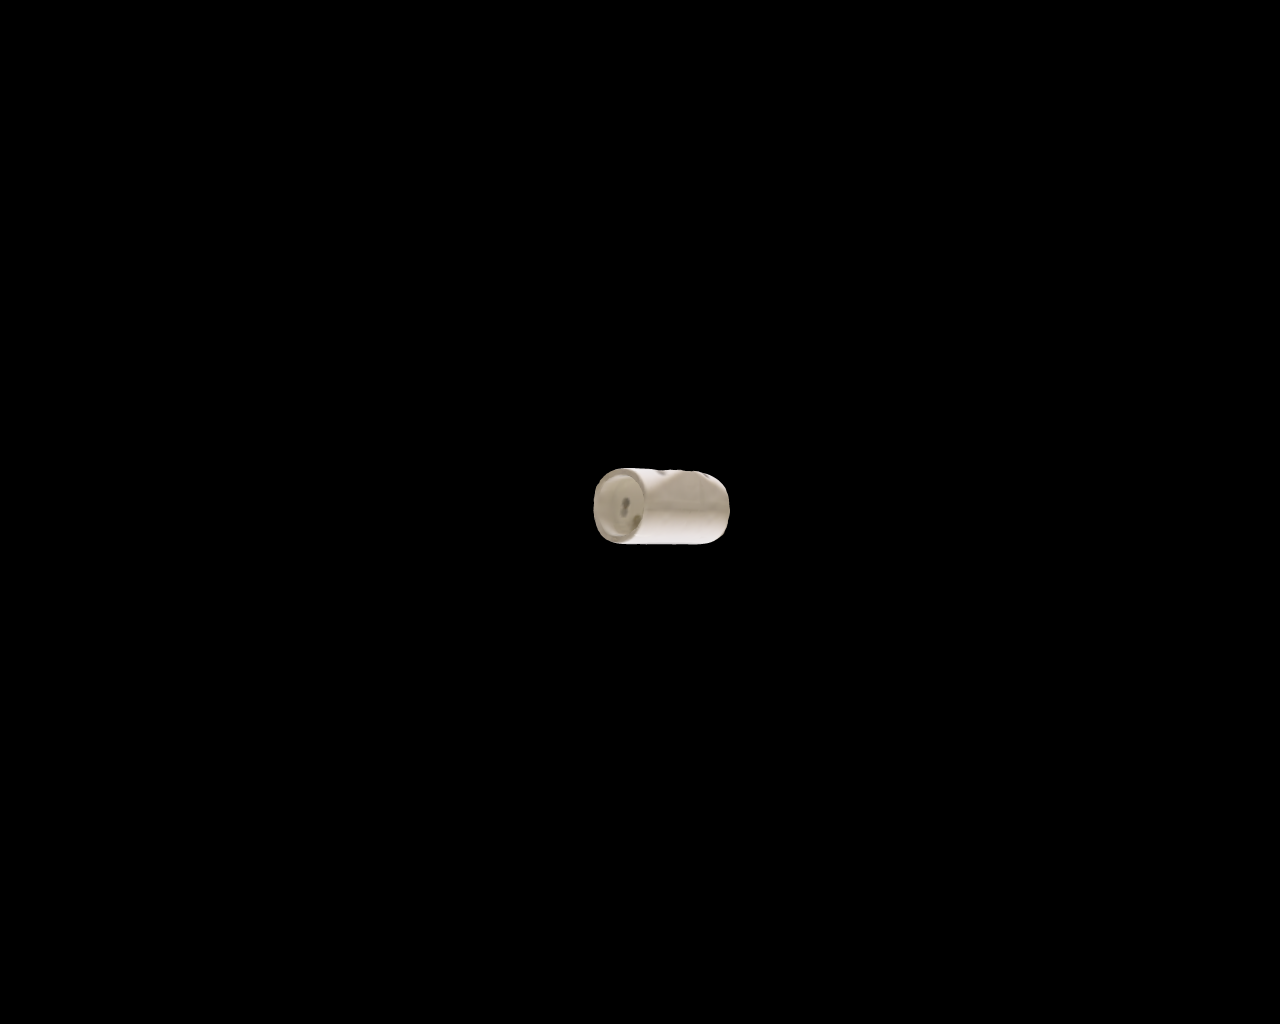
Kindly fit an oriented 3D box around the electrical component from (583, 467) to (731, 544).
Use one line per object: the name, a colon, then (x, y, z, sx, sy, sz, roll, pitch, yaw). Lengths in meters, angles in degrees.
electrical component: (0.001, -0.003, 0.650, 0.079, 0.044, 0.077, -2, -3, 43)
